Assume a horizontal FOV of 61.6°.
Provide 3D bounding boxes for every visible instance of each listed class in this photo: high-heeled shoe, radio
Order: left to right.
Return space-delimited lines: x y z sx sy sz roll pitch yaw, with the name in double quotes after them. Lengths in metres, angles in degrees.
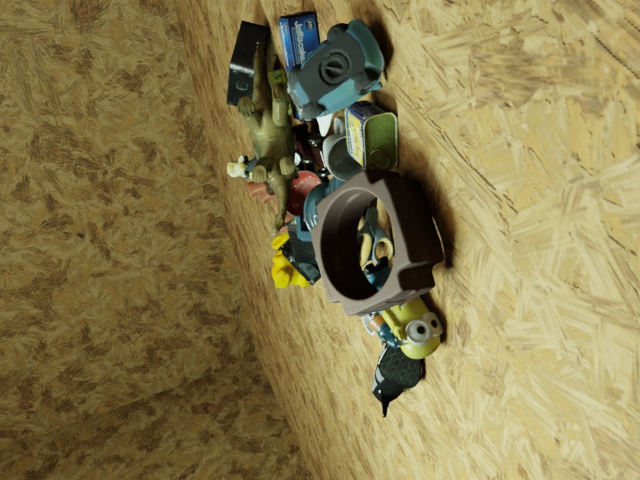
-0.188 -0.436 1.371 0.229 0.073 0.131 132 151 -73 "radio"
0.154 0.239 1.077 0.145 0.086 0.248 -69 -7 -62 "high-heeled shoe"

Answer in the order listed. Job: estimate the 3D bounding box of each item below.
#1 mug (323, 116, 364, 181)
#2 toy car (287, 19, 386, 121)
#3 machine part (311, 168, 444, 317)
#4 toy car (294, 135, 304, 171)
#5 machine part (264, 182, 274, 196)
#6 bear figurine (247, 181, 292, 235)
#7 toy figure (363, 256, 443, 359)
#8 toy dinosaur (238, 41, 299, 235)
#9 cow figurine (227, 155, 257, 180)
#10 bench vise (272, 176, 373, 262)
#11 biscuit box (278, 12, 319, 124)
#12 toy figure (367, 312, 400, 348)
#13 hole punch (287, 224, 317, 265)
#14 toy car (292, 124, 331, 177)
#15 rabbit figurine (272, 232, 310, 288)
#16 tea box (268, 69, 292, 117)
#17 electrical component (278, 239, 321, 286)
0.038 -0.167 0.968 0.107 0.081 0.109 -124 19 -69 "mug"
0.034 -0.251 0.832 0.103 0.162 0.109 -6 -116 -61 "toy car"
0.085 0.006 0.841 0.201 0.087 0.201 -35 66 47 "machine part"
-0.057 -0.154 1.304 0.073 0.056 0.201 -77 -19 -60 "toy car"
-0.107 -0.197 1.349 0.179 0.056 0.179 -6 -90 -78 "machine part"
-0.104 -0.079 1.476 0.120 0.132 0.196 20 -128 -71 "bear figurine"
0.140 0.115 0.916 0.180 0.082 0.089 55 176 30 "toy figure"
-0.105 -0.237 1.118 0.198 0.105 0.471 86 179 -78 "toy dinosaur"
-0.168 -0.203 1.471 0.098 0.167 0.068 -171 70 -75 "cow figurine"
0.016 -0.019 1.084 0.241 0.129 0.223 2 101 55 "bench vise"
-0.031 -0.337 1.055 0.059 0.063 0.202 -135 31 -57 "biscuit box"
0.109 0.128 0.979 0.057 0.064 0.154 21 -141 -60 "toy figure"
-0.003 -0.004 1.301 0.116 0.092 0.142 10 118 39 "hole punch"
-0.011 -0.196 1.152 0.202 0.053 0.089 -132 24 -65 "toy car"
-0.080 0.038 1.582 0.162 0.122 0.173 -115 28 -61 "rabbit figurine"
-0.119 -0.339 1.341 0.169 0.068 0.098 132 119 -73 "tea box"
-0.046 0.059 1.455 0.114 0.058 0.134 47 175 -21 "electrical component"
